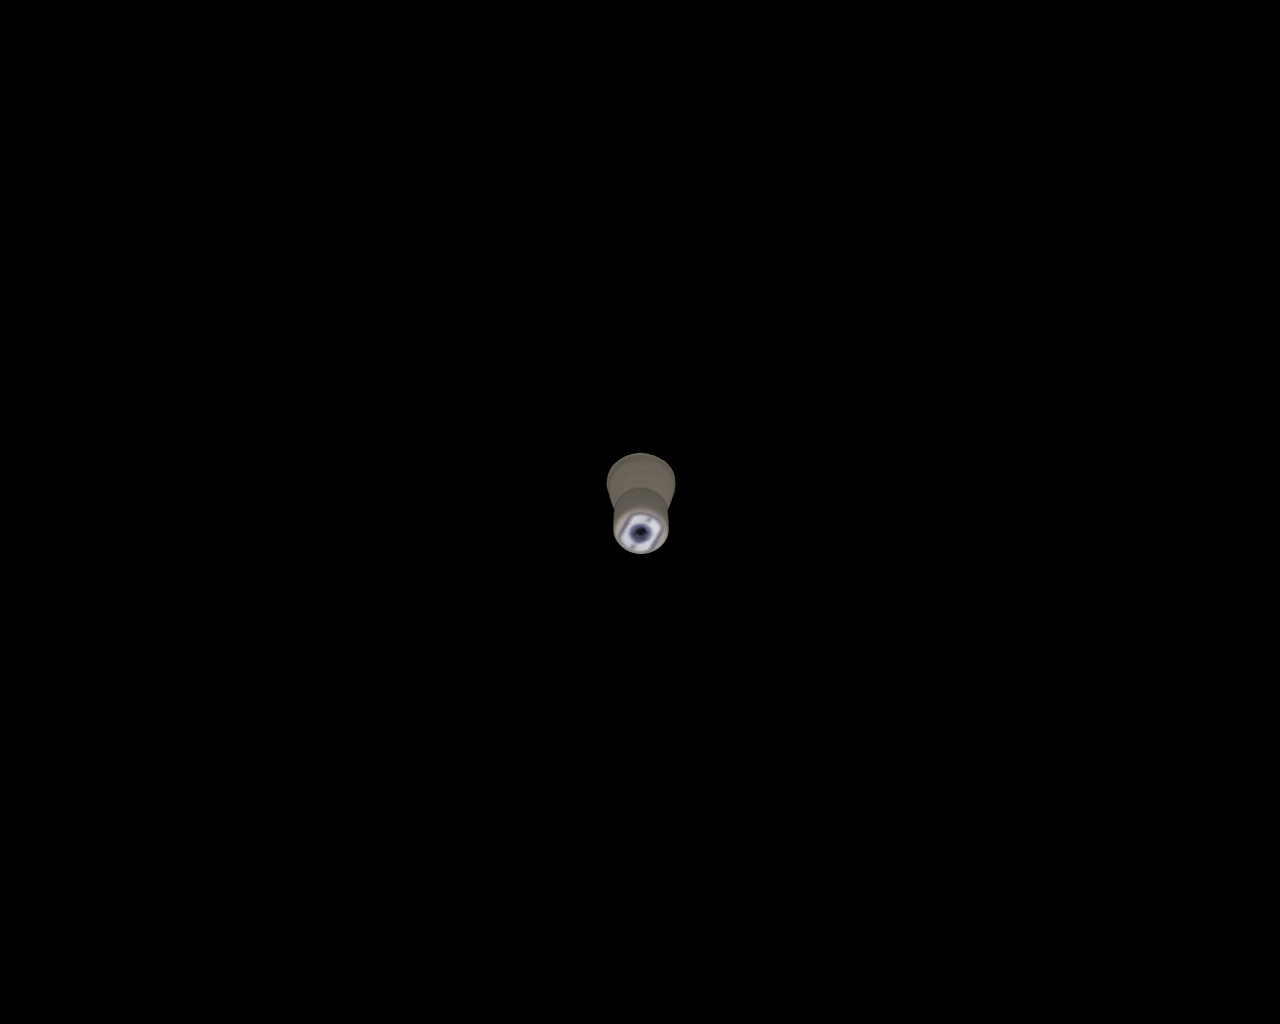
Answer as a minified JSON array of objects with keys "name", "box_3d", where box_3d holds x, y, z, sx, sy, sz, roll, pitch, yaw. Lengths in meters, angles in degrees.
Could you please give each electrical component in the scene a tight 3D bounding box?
[{"name":"electrical component","box_3d":[0.001,-0.003,0.650,0.044,0.044,0.065,0,30,0]}]
